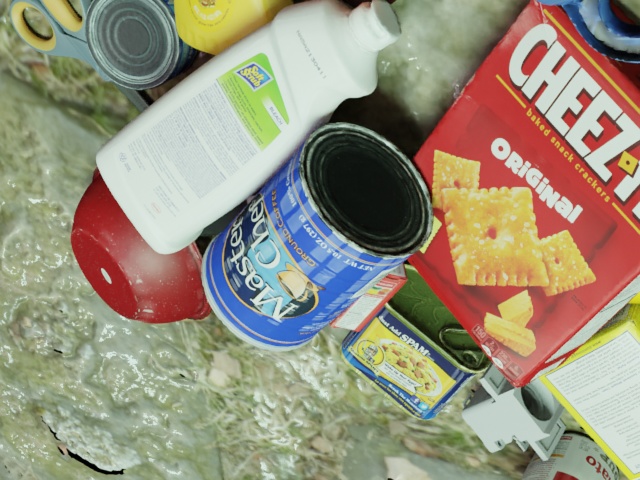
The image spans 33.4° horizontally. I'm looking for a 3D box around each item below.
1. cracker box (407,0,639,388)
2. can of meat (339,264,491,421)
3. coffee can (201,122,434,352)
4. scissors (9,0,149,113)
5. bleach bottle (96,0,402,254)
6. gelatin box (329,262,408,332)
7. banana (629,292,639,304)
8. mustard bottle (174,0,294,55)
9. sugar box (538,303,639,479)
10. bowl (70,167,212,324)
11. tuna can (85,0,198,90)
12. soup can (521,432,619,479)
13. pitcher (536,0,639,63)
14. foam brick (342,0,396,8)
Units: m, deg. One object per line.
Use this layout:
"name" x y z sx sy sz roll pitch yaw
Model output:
"cracker box" 0.148 -0.030 0.688 0.164 0.071 0.214 52 134 19
"can of meat" 0.075 0.083 0.839 0.102 0.057 0.084 39 132 6
"coffee can" -0.005 0.001 0.729 0.103 0.102 0.141 46 134 0
"scissors" -0.193 -0.144 0.896 0.096 0.016 0.201 -19 105 38
"bleach bottle" -0.044 -0.084 0.737 0.251 0.068 0.102 -28 101 36
"gelatin box" 0.029 0.013 0.808 0.030 0.089 0.073 12 139 -27
"banana" 0.236 0.007 0.708 0.198 0.037 0.069 -25 83 38
"mustard bottle" -0.064 -0.226 0.737 0.096 0.058 0.192 23 127 35
"sugar box" 0.248 0.130 0.767 0.176 0.048 0.093 47 131 -5
"bowl" -0.164 0.016 0.913 0.162 0.055 0.162 36 147 28
"tuna can" -0.139 -0.161 0.831 0.086 0.033 0.086 9 117 18
"soup can" 0.182 0.202 0.812 0.069 0.102 0.068 15 124 24
"pitcher" 0.209 -0.184 0.496 0.243 0.145 0.149 -2 161 35
"foam brick" 0.023 -0.195 0.707 0.078 0.051 0.053 34 129 10
